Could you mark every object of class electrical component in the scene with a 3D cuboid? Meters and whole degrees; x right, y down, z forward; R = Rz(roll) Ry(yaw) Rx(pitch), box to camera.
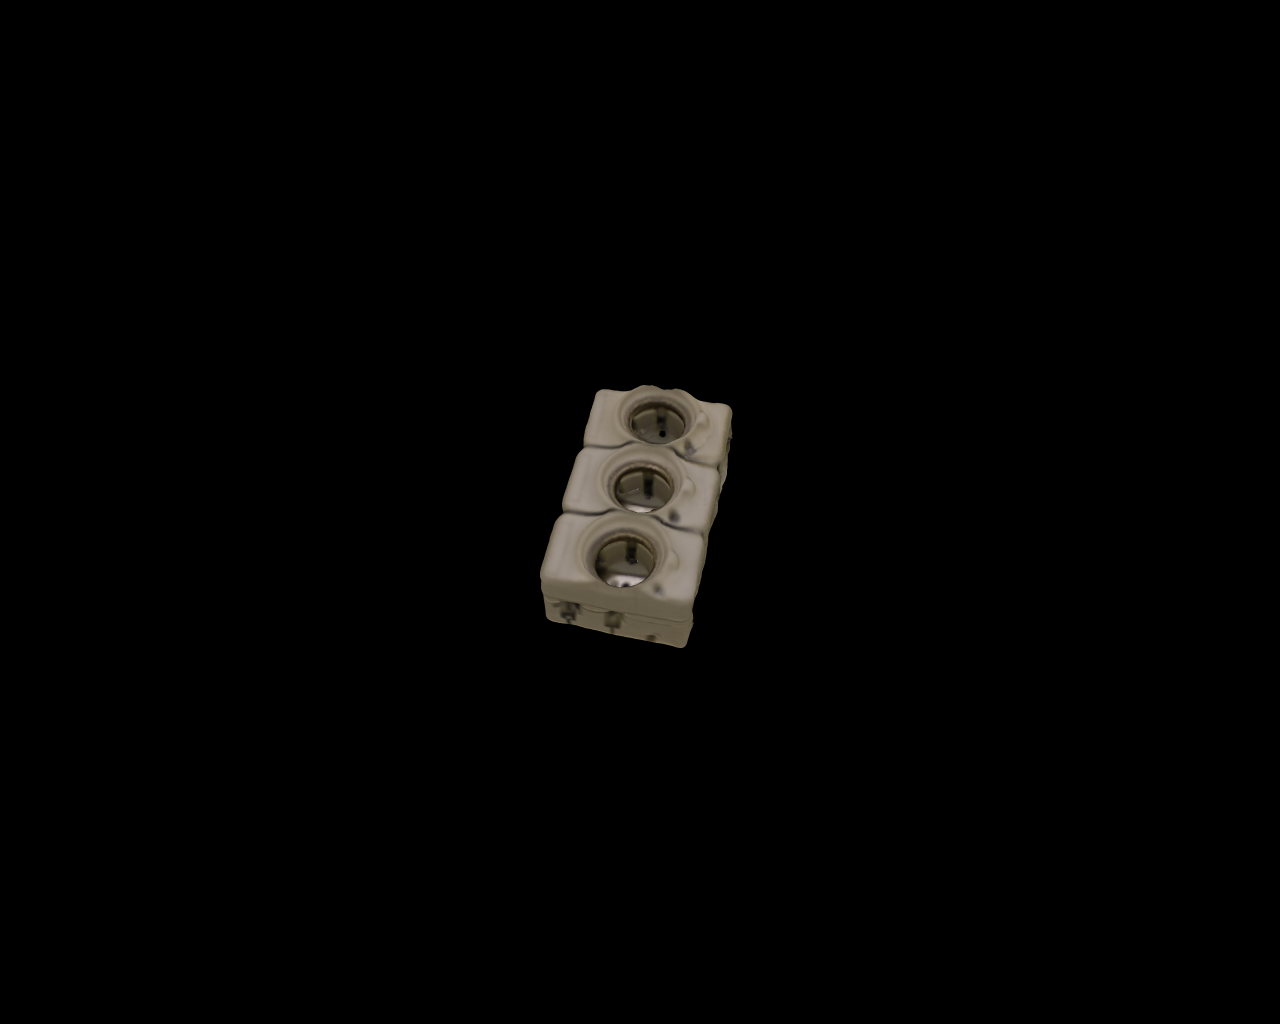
[{"bbox_3d":[0.001,-0.003,0.650,0.089,0.150,0.061,9,-36,7],"label":"electrical component"}]
